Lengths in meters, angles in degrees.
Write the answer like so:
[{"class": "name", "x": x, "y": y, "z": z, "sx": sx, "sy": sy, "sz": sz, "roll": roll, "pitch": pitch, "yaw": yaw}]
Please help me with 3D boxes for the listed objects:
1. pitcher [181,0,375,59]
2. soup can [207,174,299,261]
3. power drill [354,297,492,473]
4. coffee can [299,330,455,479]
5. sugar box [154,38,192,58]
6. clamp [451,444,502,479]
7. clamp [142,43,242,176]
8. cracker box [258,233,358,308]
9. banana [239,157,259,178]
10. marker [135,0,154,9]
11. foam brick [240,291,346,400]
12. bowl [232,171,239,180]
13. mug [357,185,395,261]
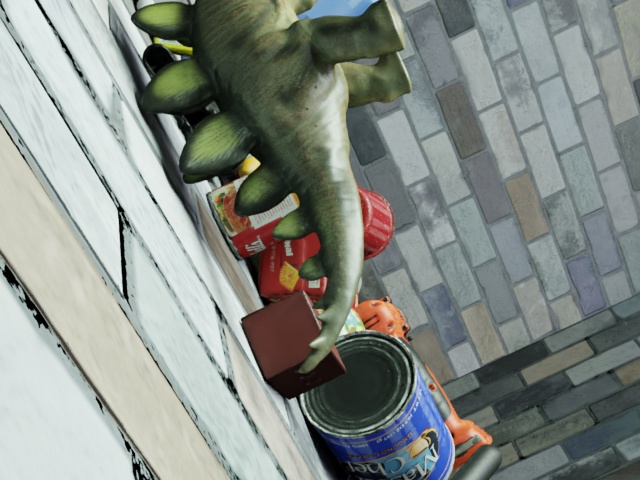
[{"class": "pitcher", "x": -0.042, "y": -0.248, "z": 1.323, "sx": 0.149, "sy": 0.243, "sz": 0.144, "roll": 57, "pitch": 13, "yaw": 23}, {"class": "soup can", "x": -0.039, "y": -0.034, "z": 0.942, "sx": 0.068, "sy": 0.102, "sz": 0.068, "roll": 64, "pitch": 2, "yaw": -4}, {"class": "power drill", "x": 0.100, "y": 0.144, "z": 1.090, "sx": 0.188, "sy": 0.057, "sz": 0.184, "roll": 54, "pitch": 6, "yaw": 12}, {"class": "coffee can", "x": 0.052, "y": 0.159, "z": 0.930, "sx": 0.140, "sy": 0.103, "sz": 0.103, "roll": 62, "pitch": 3, "yaw": -47}, {"class": "sugar box", "x": -0.123, "y": -0.219, "z": 1.166, "sx": 0.176, "sy": 0.093, "sz": 0.048, "roll": -98, "pitch": -162, "yaw": -86}, {"class": "clamp", "x": 0.097, "y": 0.241, "z": 0.903, "sx": 0.036, "sy": 0.164, "sz": 0.209, "roll": 26, "pitch": -6, "yaw": 23}, {"class": "clamp", "x": -0.112, "y": -0.112, "z": 0.981, "sx": 0.171, "sy": 0.039, "sz": 0.120, "roll": 40, "pitch": 29, "yaw": -81}, {"class": "cracker box", "x": -0.007, "y": 0.001, "z": 1.084, "sx": 0.213, "sy": 0.072, "sz": 0.164, "roll": 57, "pitch": 33, "yaw": -72}, {"class": "banana", "x": -0.039, "y": -0.092, "z": 1.174, "sx": 0.197, "sy": 0.037, "sz": 0.070, "roll": 1, "pitch": 55, "yaw": -61}, {"class": "marker", "x": -0.189, "y": -0.267, "z": 1.116, "sx": 0.121, "sy": 0.020, "sz": 0.020, "roll": -113, "pitch": 177, "yaw": -47}, {"class": "foam brick", "x": -0.018, "y": 0.080, "z": 0.801, "sx": 0.078, "sy": 0.053, "sz": 0.051, "roll": 58, "pitch": 7, "yaw": -67}, {"class": "bowl", "x": -0.061, "y": -0.053, "z": 1.268, "sx": 0.162, "sy": 0.055, "sz": 0.162, "roll": -26, "pitch": 91, "yaw": -88}, {"class": "mug", "x": 0.029, "y": -0.032, "z": 1.314, "sx": 0.117, "sy": 0.093, "sz": 0.081, "roll": 43, "pitch": 7, "yaw": 20}]
